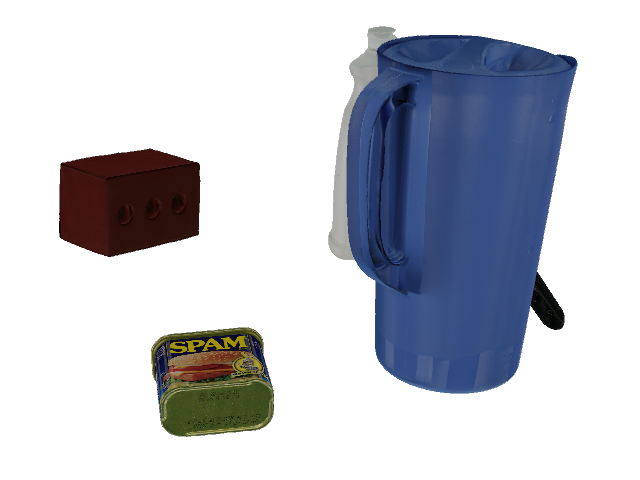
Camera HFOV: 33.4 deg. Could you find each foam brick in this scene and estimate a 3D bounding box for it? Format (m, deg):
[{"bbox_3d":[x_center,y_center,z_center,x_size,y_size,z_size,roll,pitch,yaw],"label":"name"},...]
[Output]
[{"bbox_3d":[-0.125,-0.027,0.701,0.051,0.053,0.078,20,25,39],"label":"foam brick"}]

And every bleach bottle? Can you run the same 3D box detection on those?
[{"bbox_3d":[0.058,-0.106,1.165,0.102,0.251,0.068,-5,25,-8],"label":"bleach bottle"}]

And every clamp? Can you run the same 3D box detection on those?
[{"bbox_3d":[0.171,0.025,1.017,0.039,0.171,0.120,-14,8,46],"label":"clamp"}]

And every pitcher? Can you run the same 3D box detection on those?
[{"bbox_3d":[0.091,-0.017,0.750,0.149,0.243,0.145,3,21,2],"label":"pitcher"}]

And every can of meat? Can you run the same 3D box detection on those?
[{"bbox_3d":[-0.094,0.124,0.930,0.102,0.057,0.084,-4,27,-10],"label":"can of meat"}]
